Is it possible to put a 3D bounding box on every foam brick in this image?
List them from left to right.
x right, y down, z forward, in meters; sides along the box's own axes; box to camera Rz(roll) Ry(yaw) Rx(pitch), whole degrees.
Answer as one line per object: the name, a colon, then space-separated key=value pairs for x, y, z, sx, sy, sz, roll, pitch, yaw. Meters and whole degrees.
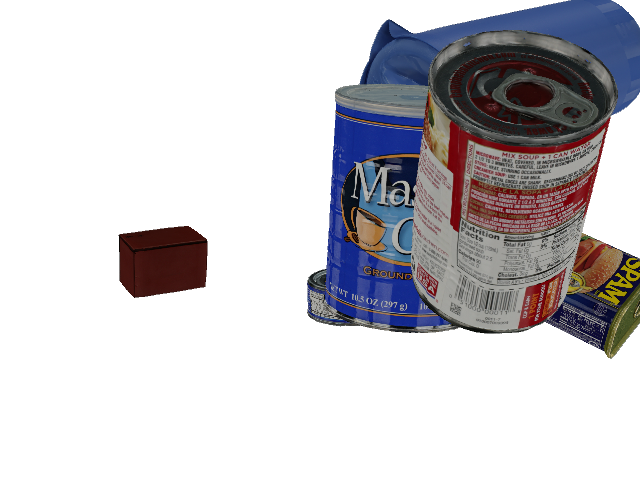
foam brick: x=-0.159 y=0.020 z=1.072 sx=0.078 sy=0.051 sz=0.053 roll=-8 pitch=21 yaw=-25

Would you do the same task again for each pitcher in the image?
pitcher: x=0.166 y=-0.120 z=0.895 sx=0.242 sy=0.149 sz=0.145 roll=-22 pitch=35 yaw=-33

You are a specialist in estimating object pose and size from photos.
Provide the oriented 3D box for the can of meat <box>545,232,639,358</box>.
can of meat: x=0.247 y=0.046 z=0.959 sx=0.084 sy=0.057 sz=0.101 roll=27 pitch=47 yaw=27

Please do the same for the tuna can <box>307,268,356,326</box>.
tuna can: x=0.030 y=0.049 z=0.975 sx=0.086 sy=0.034 sz=0.086 roll=-2 pitch=14 yaw=0

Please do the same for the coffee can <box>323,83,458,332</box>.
coffee can: x=0.056 y=-0.024 z=0.684 sx=0.103 sy=0.140 sz=0.103 roll=3 pitch=15 yaw=-1

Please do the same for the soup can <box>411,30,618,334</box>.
soup can: x=0.072 y=-0.020 z=0.417 sx=0.068 sy=0.102 sz=0.068 roll=0 pitch=43 yaw=0
